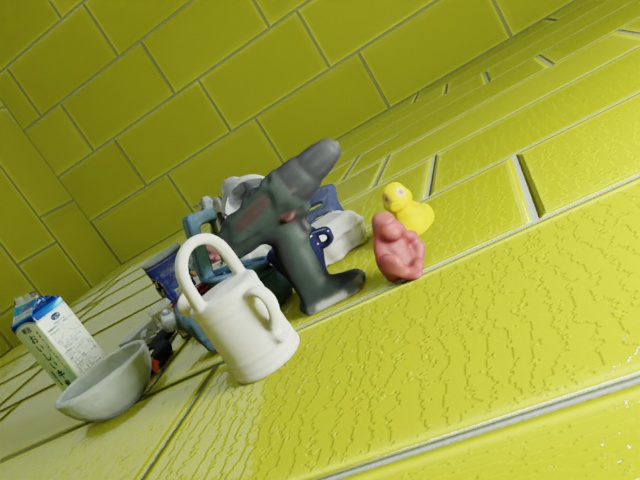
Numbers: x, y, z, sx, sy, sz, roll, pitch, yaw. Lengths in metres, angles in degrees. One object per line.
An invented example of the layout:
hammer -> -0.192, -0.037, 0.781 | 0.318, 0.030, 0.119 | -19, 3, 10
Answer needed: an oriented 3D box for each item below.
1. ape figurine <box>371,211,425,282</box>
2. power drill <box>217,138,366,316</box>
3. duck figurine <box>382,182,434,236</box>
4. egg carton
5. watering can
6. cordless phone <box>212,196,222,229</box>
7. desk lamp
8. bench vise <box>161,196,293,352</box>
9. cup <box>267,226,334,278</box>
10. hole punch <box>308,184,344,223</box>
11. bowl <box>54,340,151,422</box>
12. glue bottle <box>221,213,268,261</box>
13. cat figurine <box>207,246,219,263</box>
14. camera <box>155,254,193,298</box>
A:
ape figurine -> 0.097, 0.005, 0.754 | 0.078, 0.092, 0.076 | -38, 14, -24
power drill -> -0.025, -0.007, 0.823 | 0.229, 0.208, 0.075 | -28, 13, 17
duck figurine -> 0.131, -0.054, 0.913 | 0.077, 0.086, 0.104 | -28, 13, 18
egg carton -> 0.009, 0.004, 1.025 | 0.150, 0.069, 0.107 | -36, 13, -15
watering can -> -0.124, 0.084, 0.747 | 0.172, 0.194, 0.101 | -26, 14, 24
cordless phone -> -0.188, -0.026, 1.348 | 0.147, 0.185, 0.094 | -18, 19, 48
desk lamp -> -0.121, -0.034, 1.151 | 0.118, 0.214, 0.203 | -35, 13, -11
bench vise -> -0.170, 0.054, 0.912 | 0.208, 0.220, 0.121 | -40, 15, -33
cup -> -0.013, 0.034, 0.904 | 0.117, 0.095, 0.092 | -26, 14, 27
hole punch -> 0.000, -0.059, 1.238 | 0.108, 0.091, 0.101 | -26, 14, 25
bowl -> -0.337, 0.241, 0.933 | 0.167, 0.075, 0.167 | -30, 13, 8
glue bottle -> -0.124, 0.025, 1.023 | 0.037, 0.173, 0.078 | -23, 16, 35
cat figurine -> -0.265, 0.040, 1.435 | 0.127, 0.118, 0.067 | -22, 16, 38
camera -> -0.372, 0.092, 1.538 | 0.143, 0.101, 0.136 | -34, 13, -10
